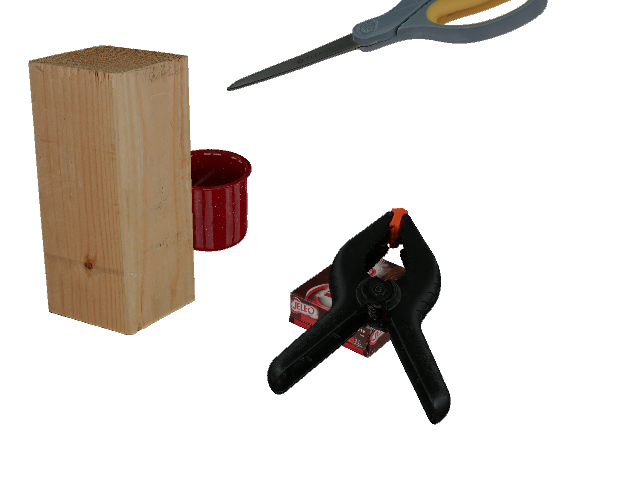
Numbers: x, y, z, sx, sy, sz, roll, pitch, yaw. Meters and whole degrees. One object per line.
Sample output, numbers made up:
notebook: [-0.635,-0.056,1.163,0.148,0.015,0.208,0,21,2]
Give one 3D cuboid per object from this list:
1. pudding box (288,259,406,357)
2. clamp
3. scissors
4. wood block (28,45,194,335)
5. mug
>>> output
pudding box: [0.038,0.056,1.000,0.090,0.039,0.113,23,32,27]
clamp: [0.029,0.048,0.739,0.120,0.171,0.039,7,-43,0]
scissors: [0.040,-0.143,0.667,0.202,0.096,0.016,-7,-41,21]
wood block: [-0.163,-0.043,0.849,0.091,0.206,0.090,12,23,28]
mug: [-0.131,-0.039,1.137,0.117,0.081,0.093,-11,33,-20]
